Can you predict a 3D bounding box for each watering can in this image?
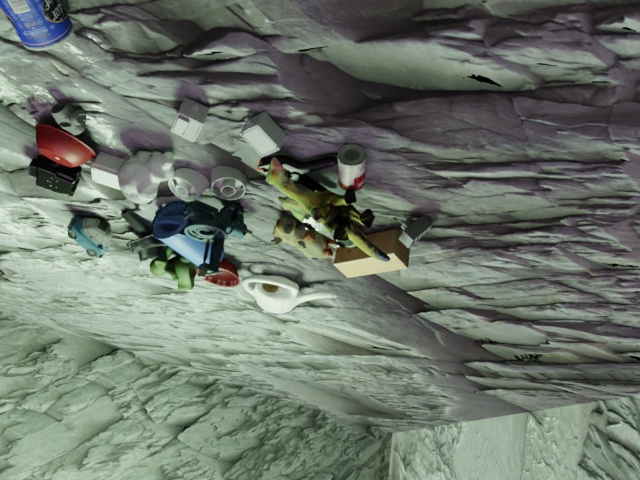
[{"bbox_3d":[-0.116,0.203,1.874,0.348,0.106,0.219,12,150,0],"label":"watering can"}]

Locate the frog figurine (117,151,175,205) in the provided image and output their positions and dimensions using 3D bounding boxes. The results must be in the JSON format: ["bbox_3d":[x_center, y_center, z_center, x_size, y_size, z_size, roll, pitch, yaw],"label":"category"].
[{"bbox_3d":[-0.454,-0.172,1.353,0.122,0.140,0.158,16,154,-39],"label":"frog figurine"}]

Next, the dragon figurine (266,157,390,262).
[{"bbox_3d":[0.004,-0.067,1.340,0.244,0.123,0.403,19,159,46],"label":"dragon figurine"}]
